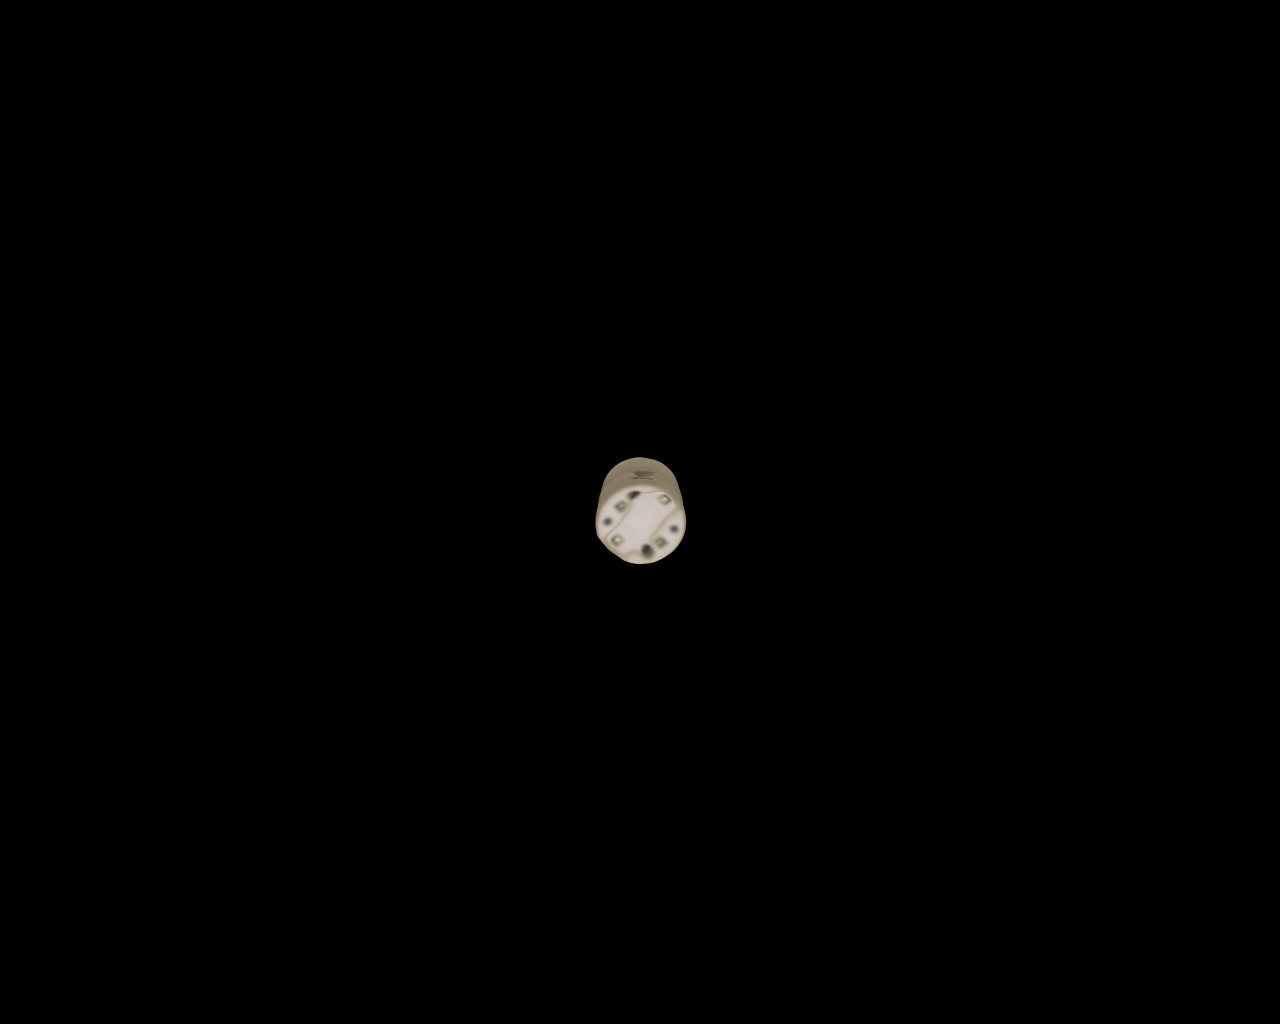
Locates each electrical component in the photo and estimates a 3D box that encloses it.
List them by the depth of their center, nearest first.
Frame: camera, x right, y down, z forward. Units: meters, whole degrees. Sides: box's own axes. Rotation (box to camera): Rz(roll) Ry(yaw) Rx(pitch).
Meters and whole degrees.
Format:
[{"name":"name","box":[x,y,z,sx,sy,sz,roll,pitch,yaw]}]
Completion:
[{"name":"electrical component","box":[0.001,-0.003,0.650,0.055,0.055,0.047,0,27,0]}]
